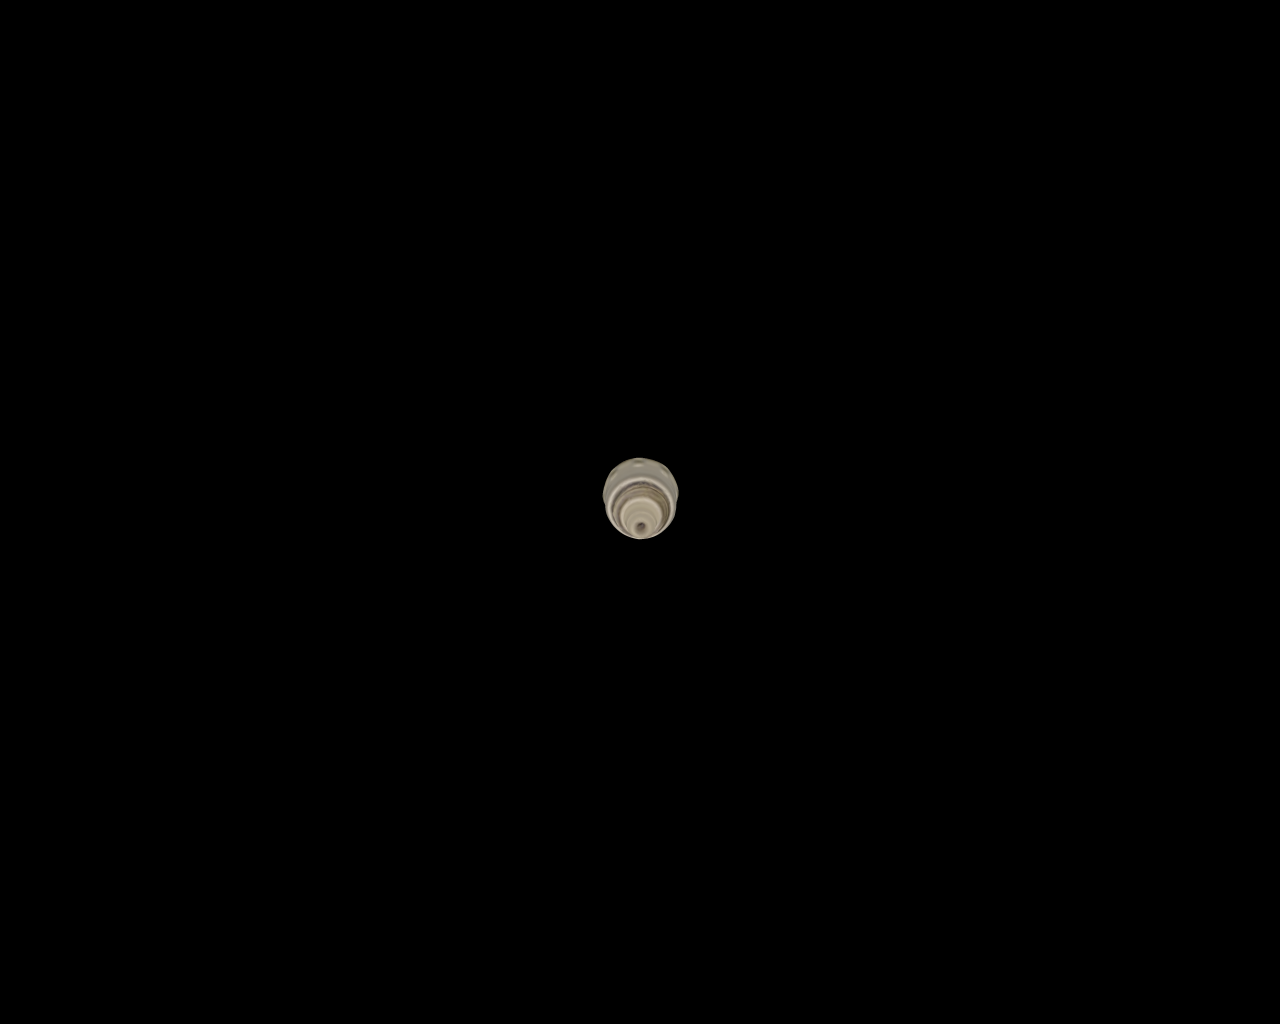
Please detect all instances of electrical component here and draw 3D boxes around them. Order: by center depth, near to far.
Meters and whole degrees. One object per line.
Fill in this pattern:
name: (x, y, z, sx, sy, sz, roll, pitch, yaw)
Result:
electrical component: (0.001, -0.003, 0.650, 0.048, 0.048, 0.062, 0, 23, 0)
